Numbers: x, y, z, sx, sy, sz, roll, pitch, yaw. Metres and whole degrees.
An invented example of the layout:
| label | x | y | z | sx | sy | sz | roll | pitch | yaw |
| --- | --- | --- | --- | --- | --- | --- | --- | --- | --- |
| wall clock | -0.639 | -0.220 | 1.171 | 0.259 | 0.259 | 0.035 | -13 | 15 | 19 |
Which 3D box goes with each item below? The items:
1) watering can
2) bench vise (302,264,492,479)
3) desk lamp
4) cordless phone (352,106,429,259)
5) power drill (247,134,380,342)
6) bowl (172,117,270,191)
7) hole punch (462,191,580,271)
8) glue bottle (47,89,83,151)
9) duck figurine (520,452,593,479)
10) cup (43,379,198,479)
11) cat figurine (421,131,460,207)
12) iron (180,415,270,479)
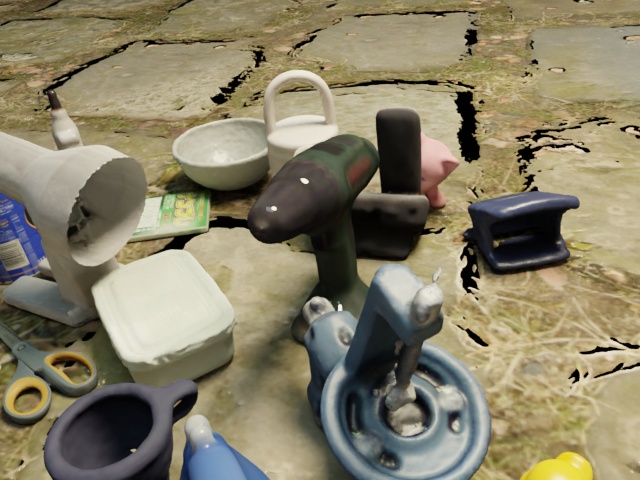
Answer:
| label | x | y | z | sx | sy | sz | roll | pitch | yaw |
| --- | --- | --- | --- | --- | --- | --- | --- | --- | --- |
| watering can | -0.020 | -0.129 | 0.771 | 0.101 | 0.194 | 0.172 | -21 | 38 | -21 |
| bench vise | 0.033 | 0.095 | 0.420 | 0.206 | 0.220 | 0.122 | 25 | 46 | 37 |
| desk lamp | -0.283 | -0.013 | 0.625 | 0.202 | 0.214 | 0.118 | 10 | 38 | 22 |
| cordless phone | 0.058 | -0.077 | 0.693 | 0.147 | 0.185 | 0.094 | 1 | 36 | 10 |
| power drill | 0.005 | 0.002 | 0.567 | 0.075 | 0.209 | 0.230 | 8 | 37 | 19 |
| bowl | -0.138 | -0.123 | 0.884 | 0.167 | 0.075 | 0.167 | -4 | 35 | 3 |
| hole punch | 0.234 | -0.028 | 0.680 | 0.108 | 0.091 | 0.101 | -10 | 35 | -6 |
| glue bottle | -0.372 | -0.140 | 0.856 | 0.037 | 0.173 | 0.078 | -23 | 38 | -22 |
| duck figurine | 0.152 | 0.189 | 0.386 | 0.077 | 0.086 | 0.105 | 26 | 46 | 37 |
| cup | -0.142 | 0.168 | 0.451 | 0.118 | 0.095 | 0.091 | -30 | 42 | -31 |
| cat figurine | 0.136 | -0.104 | 0.779 | 0.067 | 0.118 | 0.127 | -15 | 36 | -12 |
| iron | -0.050 | 0.194 | 0.360 | 0.119 | 0.142 | 0.257 | -21 | 37 | -20 |
